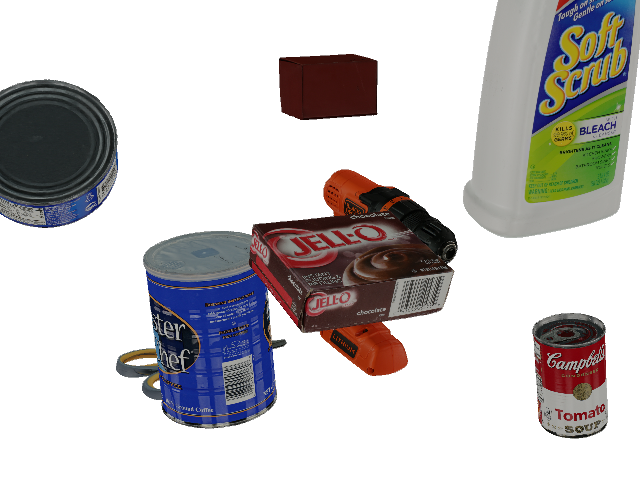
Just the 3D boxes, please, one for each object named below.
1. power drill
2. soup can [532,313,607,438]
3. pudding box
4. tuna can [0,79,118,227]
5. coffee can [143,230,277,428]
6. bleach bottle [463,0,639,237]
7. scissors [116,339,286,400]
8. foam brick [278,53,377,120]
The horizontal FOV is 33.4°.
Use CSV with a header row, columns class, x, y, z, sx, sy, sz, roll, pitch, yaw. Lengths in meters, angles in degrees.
class,x,y,z,sx,sy,sz,roll,pitch,yaw
power drill,0.062,0.038,1.079,0.057,0.188,0.185,-9,28,-32
soup can,0.242,0.130,1.030,0.068,0.102,0.068,-7,21,2
pudding box,0.019,0.018,0.727,0.113,0.039,0.090,-5,32,-28
tuna can,-0.164,-0.051,0.636,0.086,0.086,0.034,0,-27,-8
coffee can,-0.093,0.074,0.914,0.103,0.140,0.103,-3,20,1
bleach bottle,0.143,-0.129,0.642,0.102,0.251,0.068,-11,31,-16
scissors,-0.119,0.138,1.161,0.201,0.016,0.096,-1,27,-21
foam brick,0.007,-0.141,0.975,0.078,0.051,0.053,-7,18,-23
